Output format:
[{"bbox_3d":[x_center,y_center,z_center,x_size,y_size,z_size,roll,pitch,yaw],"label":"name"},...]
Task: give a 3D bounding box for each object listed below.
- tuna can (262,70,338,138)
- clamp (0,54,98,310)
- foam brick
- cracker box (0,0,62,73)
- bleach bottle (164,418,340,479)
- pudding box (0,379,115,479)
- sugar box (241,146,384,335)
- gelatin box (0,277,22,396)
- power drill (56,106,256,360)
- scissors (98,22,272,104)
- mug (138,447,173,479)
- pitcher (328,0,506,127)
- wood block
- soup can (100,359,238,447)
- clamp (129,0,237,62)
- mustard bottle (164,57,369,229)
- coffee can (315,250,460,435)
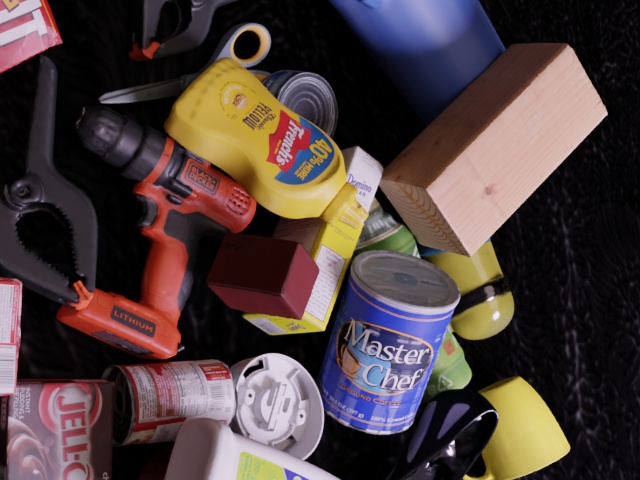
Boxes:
[{"bbox_3d":[-0.023,-0.122,1.035,0.085,0.034,0.086,-9,104,-41],"label":"tuna can"},{"bbox_3d":[-0.234,-0.043,0.853,0.164,0.036,0.210,-38,89,-25],"label":"clamp"},{"bbox_3d":[-0.049,0.031,0.925,0.051,0.078,0.053,54,51,-52],"label":"foam brick"},{"bbox_3d":[-0.320,-0.182,0.800,0.213,0.072,0.164,-35,122,-33],"label":"cracker box"},{"bbox_3d":[-0.010,0.229,0.886,0.250,0.068,0.102,25,70,-33],"label":"bleach bottle"},{"bbox_3d":[-0.215,0.169,0.862,0.089,0.039,0.113,4,88,-35],"label":"pudding box"},{"bbox_3d":[-0.006,0.001,1.005,0.048,0.094,0.176,36,65,-28],"label":"sugar box"},{"bbox_3d":[-0.258,0.077,0.830,0.030,0.073,0.089,7,79,-33],"label":"gelatin box"},{"bbox_3d":[-0.156,-0.004,0.923,0.184,0.057,0.187,30,67,-26],"label":"power drill"},{"bbox_3d":[-0.112,-0.162,0.982,0.201,0.016,0.096,3,96,-43],"label":"scissors"},{"bbox_3d":[-0.099,0.228,0.912,0.093,0.082,0.117,-38,105,-33],"label":"mug"},{"bbox_3d":[0.120,-0.213,1.115,0.149,0.145,0.242,-43,112,-13],"label":"pitcher"},{"bbox_3d":[0.167,-0.091,1.031,0.206,0.090,0.090,-44,116,-15],"label":"wood block"},{"bbox_3d":[-0.130,0.138,0.913,0.102,0.069,0.068,0,83,-35],"label":"soup can"},{"bbox_3d":[-0.115,-0.228,0.998,0.120,0.039,0.171,33,74,-28],"label":"clamp"},{"bbox_3d":[-0.037,-0.074,0.943,0.191,0.058,0.096,38,48,0],"label":"mustard bottle"},{"bbox_3d":[0.060,0.094,0.993,0.102,0.103,0.140,-3,121,-35],"label":"coffee can"}]
